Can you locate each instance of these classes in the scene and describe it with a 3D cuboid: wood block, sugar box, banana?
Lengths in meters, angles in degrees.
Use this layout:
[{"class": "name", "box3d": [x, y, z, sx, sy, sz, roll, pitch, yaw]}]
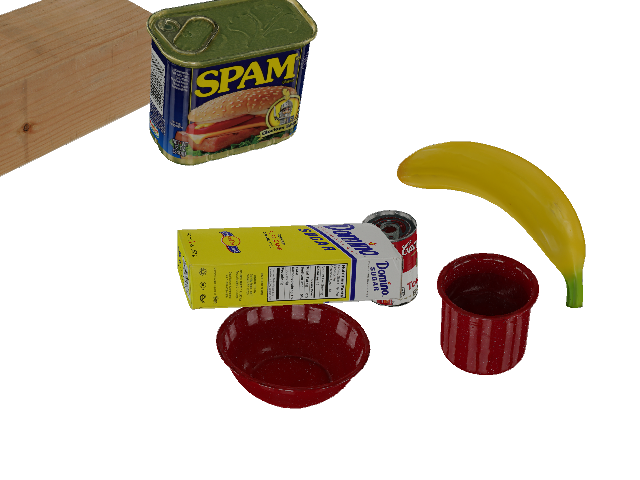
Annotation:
[{"class": "wood block", "box3d": [-0.241, -0.139, 0.914, 0.090, 0.091, 0.205, 31, 42, 23]}, {"class": "sugar box", "box3d": [-0.028, 0.019, 0.892, 0.176, 0.048, 0.093, -5, 20, -12]}, {"class": "banana", "box3d": [0.123, -0.031, 0.760, 0.037, 0.070, 0.198, 10, 23, -41]}]

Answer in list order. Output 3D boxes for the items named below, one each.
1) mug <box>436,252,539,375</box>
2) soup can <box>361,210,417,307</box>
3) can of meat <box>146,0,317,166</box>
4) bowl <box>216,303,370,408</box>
[{"class": "mug", "box3d": [0.153, 0.064, 1.012, 0.093, 0.081, 0.117, -7, 39, -5]}, {"class": "soup can", "box3d": [0.087, 0.023, 1.325, 0.068, 0.102, 0.068, -4, 33, 2]}, {"class": "can of meat", "box3d": [-0.058, -0.101, 0.675, 0.102, 0.084, 0.057, -16, 51, -25]}, {"class": "bowl", "box3d": [-0.030, 0.127, 1.128, 0.162, 0.055, 0.162, 3, 31, -2]}]
